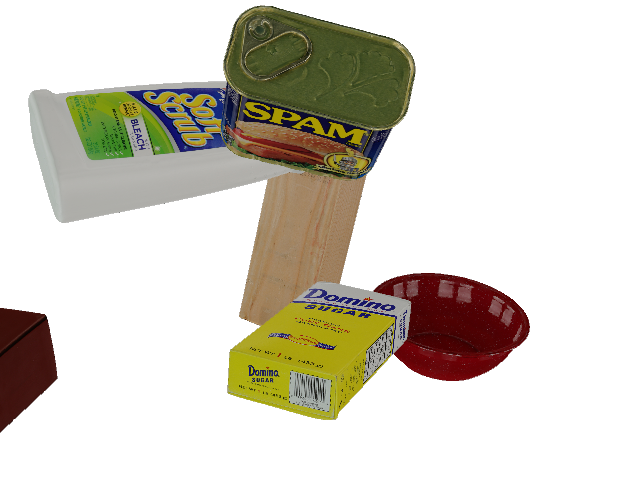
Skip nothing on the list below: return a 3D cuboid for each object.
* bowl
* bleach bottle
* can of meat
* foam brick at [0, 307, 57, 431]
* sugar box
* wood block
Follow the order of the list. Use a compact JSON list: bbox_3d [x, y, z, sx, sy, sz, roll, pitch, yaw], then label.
[{"bbox_3d":[0.126,0.094,1.076,0.162,0.055,0.162,5,26,-3],"label":"bowl"},{"bbox_3d":[-0.089,-0.085,0.825,0.250,0.102,0.068,-13,-32,-19],"label":"bleach bottle"},{"bbox_3d":[-0.006,-0.079,0.609,0.102,0.057,0.084,14,-21,-4],"label":"can of meat"},{"bbox_3d":[-0.221,0.086,0.709,0.053,0.051,0.078,7,29,23],"label":"foam brick"},{"bbox_3d":[0.004,0.085,0.886,0.093,0.048,0.176,12,23,20],"label":"sugar box"},{"bbox_3d":[-0.021,0.000,1.262,0.090,0.206,0.090,20,21,17],"label":"wood block"}]
